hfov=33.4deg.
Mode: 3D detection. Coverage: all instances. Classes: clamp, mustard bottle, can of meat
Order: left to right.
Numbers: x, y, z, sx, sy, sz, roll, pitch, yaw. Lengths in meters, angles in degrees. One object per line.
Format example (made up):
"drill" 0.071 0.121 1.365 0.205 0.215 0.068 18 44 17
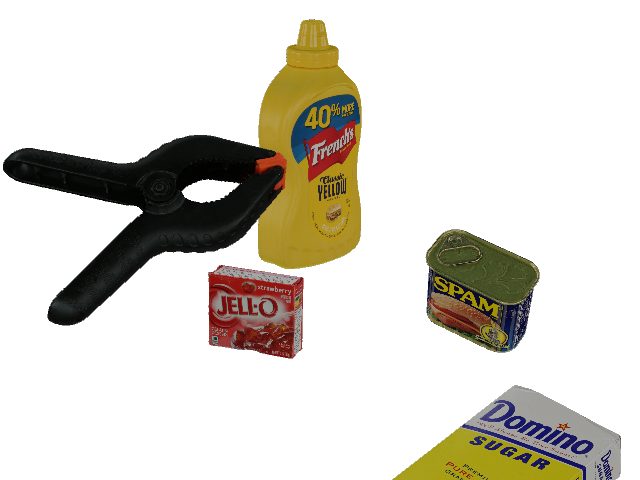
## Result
"clamp" -0.107 -0.029 0.655 0.171 0.120 0.039 -24 -18 -21
"mustard bottle" -0.007 -0.079 0.854 0.096 0.192 0.058 -18 26 -42
"can of meat" 0.148 0.050 1.001 0.102 0.084 0.057 26 55 24

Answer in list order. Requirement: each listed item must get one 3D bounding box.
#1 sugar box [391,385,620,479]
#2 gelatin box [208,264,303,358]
"sugar box" 0.112 0.170 0.714 0.176 0.048 0.093 -33 39 -30
"gelatin box" -0.061 0.067 1.000 0.089 0.073 0.030 8 18 19
